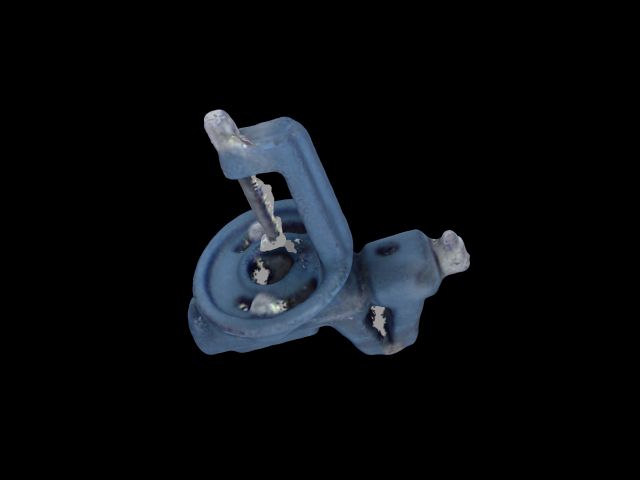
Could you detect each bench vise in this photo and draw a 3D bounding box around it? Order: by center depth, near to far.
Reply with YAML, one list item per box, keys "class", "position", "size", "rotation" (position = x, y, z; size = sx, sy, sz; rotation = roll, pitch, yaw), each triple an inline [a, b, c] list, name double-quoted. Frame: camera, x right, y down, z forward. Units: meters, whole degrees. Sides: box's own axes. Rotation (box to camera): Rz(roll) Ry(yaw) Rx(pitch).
- class: "bench vise"
  position: [-0.001, -0.007, 0.408]
  size: [0.208, 0.220, 0.121]
  rotation: [-18, 49, -16]
